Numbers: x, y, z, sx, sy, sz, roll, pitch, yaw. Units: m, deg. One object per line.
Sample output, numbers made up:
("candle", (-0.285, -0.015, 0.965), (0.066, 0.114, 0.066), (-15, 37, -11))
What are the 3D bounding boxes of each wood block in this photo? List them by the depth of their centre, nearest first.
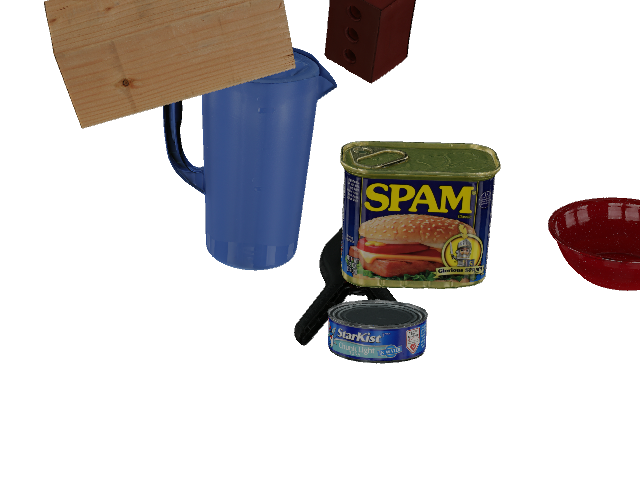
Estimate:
("wood block", (-0.137, -0.189, 0.984), (0.206, 0.091, 0.090), (-17, 47, -6))

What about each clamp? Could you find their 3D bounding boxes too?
("clamp", (0.047, 0.045, 1.120), (0.120, 0.171, 0.039), (8, -39, 8))

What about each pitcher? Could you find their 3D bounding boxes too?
("pitcher", (-0.084, -0.094, 1.205), (0.144, 0.243, 0.149), (-22, 38, -40))

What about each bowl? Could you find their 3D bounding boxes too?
("bowl", (0.327, 0.009, 1.158), (0.162, 0.055, 0.162), (-2, 27, 1))

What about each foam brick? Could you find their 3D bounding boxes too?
("foam brick", (0.041, -0.178, 0.866), (0.053, 0.078, 0.051), (33, 55, 22))

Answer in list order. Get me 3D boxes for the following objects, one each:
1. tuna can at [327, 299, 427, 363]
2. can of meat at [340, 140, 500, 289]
("tuna can", (0.048, 0.077, 0.916), (0.086, 0.034, 0.086), (1, 11, 0))
("can of meat", (0.063, -0.016, 0.702), (0.102, 0.084, 0.057), (2, 24, 0))
